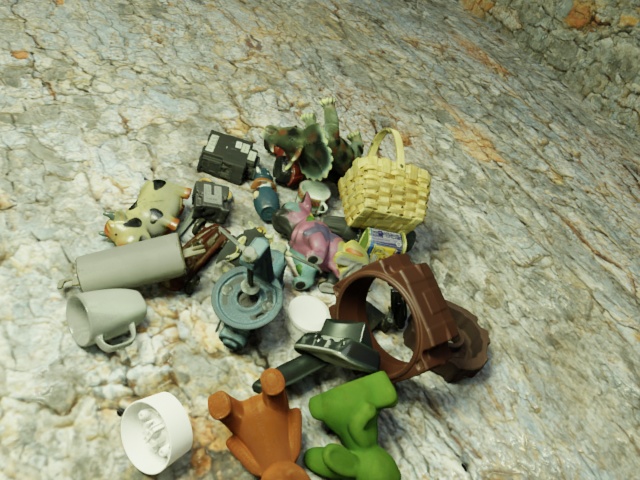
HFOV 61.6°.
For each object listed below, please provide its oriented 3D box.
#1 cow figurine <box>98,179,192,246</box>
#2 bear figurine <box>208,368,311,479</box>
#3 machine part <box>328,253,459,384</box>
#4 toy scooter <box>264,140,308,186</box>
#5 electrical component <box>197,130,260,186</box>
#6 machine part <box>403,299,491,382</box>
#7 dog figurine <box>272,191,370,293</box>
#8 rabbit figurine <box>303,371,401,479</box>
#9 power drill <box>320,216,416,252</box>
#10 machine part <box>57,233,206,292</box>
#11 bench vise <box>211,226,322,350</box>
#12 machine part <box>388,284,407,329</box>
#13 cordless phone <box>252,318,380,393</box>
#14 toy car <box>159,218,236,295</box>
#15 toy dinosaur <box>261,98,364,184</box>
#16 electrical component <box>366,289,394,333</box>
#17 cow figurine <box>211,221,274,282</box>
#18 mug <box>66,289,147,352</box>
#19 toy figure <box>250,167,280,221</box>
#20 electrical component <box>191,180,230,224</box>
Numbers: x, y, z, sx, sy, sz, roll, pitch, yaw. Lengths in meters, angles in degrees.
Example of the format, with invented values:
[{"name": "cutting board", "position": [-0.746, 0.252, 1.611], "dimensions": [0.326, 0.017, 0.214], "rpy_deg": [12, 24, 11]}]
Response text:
[{"name": "cow figurine", "position": [-0.333, -0.044, 1.024], "dimensions": [0.127, 0.085, 0.195], "rpy_deg": [22, 42, -12]}, {"name": "bear figurine", "position": [-0.070, 0.303, 0.751], "dimensions": [0.120, 0.131, 0.196], "rpy_deg": [-21, 48, -5]}, {"name": "machine part", "position": [0.119, 0.139, 0.927], "dimensions": [0.087, 0.201, 0.201], "rpy_deg": [-11, 73, -43]}, {"name": "toy scooter", "position": [-0.058, -0.197, 1.328], "dimensions": [0.135, 0.075, 0.184], "rpy_deg": [6, 41, -28]}, {"name": "electrical component", "position": [-0.209, -0.190, 1.259], "dimensions": [0.134, 0.058, 0.115], "rpy_deg": [18, 43, -7]}, {"name": "machine part", "position": [0.251, 0.195, 1.069], "dimensions": [0.179, 0.056, 0.179], "rpy_deg": [13, 41, -12]}, {"name": "dog figurine", "position": [-0.002, -0.003, 1.124], "dimensions": [0.191, 0.108, 0.219], "rpy_deg": [7, 41, -18]}, {"name": "rabbit figurine", "position": [0.061, 0.305, 0.819], "dimensions": [0.159, 0.121, 0.170], "rpy_deg": [-9, 65, -31]}, {"name": "power drill", "position": [0.113, -0.066, 1.264], "dimensions": [0.232, 0.086, 0.207], "rpy_deg": [18, 37, -10]}, {"name": "machine part", "position": [-0.315, 0.043, 0.907], "dimensions": [0.243, 0.079, 0.079], "rpy_deg": [-15, 51, -11]}, {"name": "bench vise", "position": [-0.103, 0.064, 0.911], "dimensions": [0.129, 0.240, 0.223], "rpy_deg": [30, 60, 14]}, {"name": "machine part", "position": [0.159, 0.114, 1.106], "dimensions": [0.039, 0.084, 0.139], "rpy_deg": [-9, 32, 10]}, {"name": "cordless phone", "position": [-0.010, 0.202, 0.866], "dimensions": [0.184, 0.147, 0.088], "rpy_deg": [-21, 100, -36]}, {"name": "toy car", "position": [-0.235, 0.023, 1.024], "dimensions": [0.089, 0.053, 0.202], "rpy_deg": [27, 42, 8]}, {"name": "toy dinosaur", "position": [0.034, -0.199, 1.286], "dimensions": [0.404, 0.131, 0.192], "rpy_deg": [25, 59, -55]}, {"name": "electrical component", "position": [0.095, 0.144, 1.056], "dimensions": [0.102, 0.045, 0.078], "rpy_deg": [42, 42, 20]}, {"name": "cow figurine", "position": [-0.141, 0.014, 1.043], "dimensions": [0.068, 0.098, 0.167], "rpy_deg": [24, 40, 10]}, {"name": "mug", "position": [-0.327, 0.123, 0.852], "dimensions": [0.110, 0.080, 0.107], "rpy_deg": [43, 34, 26]}, {"name": "toy figure", "position": [-0.126, -0.107, 1.209], "dimensions": [0.058, 0.064, 0.155], "rpy_deg": [-22, 43, 6]}, {"name": "electrical component", "position": [-0.229, -0.092, 1.126], "dimensions": [0.075, 0.047, 0.119], "rpy_deg": [12, 46, -19]}]
